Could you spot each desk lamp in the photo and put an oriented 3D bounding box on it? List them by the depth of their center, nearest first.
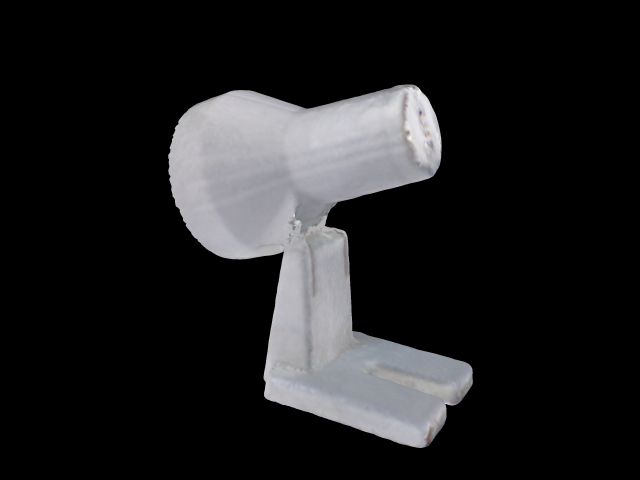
[{"bbox_3d":[0.004,0.001,0.400,0.202,0.214,0.118,9,19,29],"label":"desk lamp"}]
